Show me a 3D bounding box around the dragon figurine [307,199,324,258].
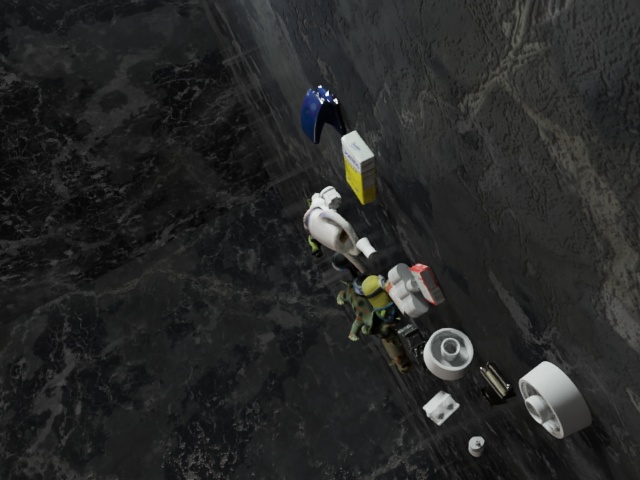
[{"bbox_3d":[-0.017,-0.063,2.195,0.406,0.122,0.246,46,-160,-72],"label":"dragon figurine"}]

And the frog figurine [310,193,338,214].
[{"bbox_3d":[0.006,-0.099,1.973,0.137,0.124,0.158,-9,102,48],"label":"frog figurine"}]

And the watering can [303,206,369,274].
[{"bbox_3d":[0.062,-0.001,1.840,0.226,0.105,0.340,29,158,34],"label":"watering can"}]
